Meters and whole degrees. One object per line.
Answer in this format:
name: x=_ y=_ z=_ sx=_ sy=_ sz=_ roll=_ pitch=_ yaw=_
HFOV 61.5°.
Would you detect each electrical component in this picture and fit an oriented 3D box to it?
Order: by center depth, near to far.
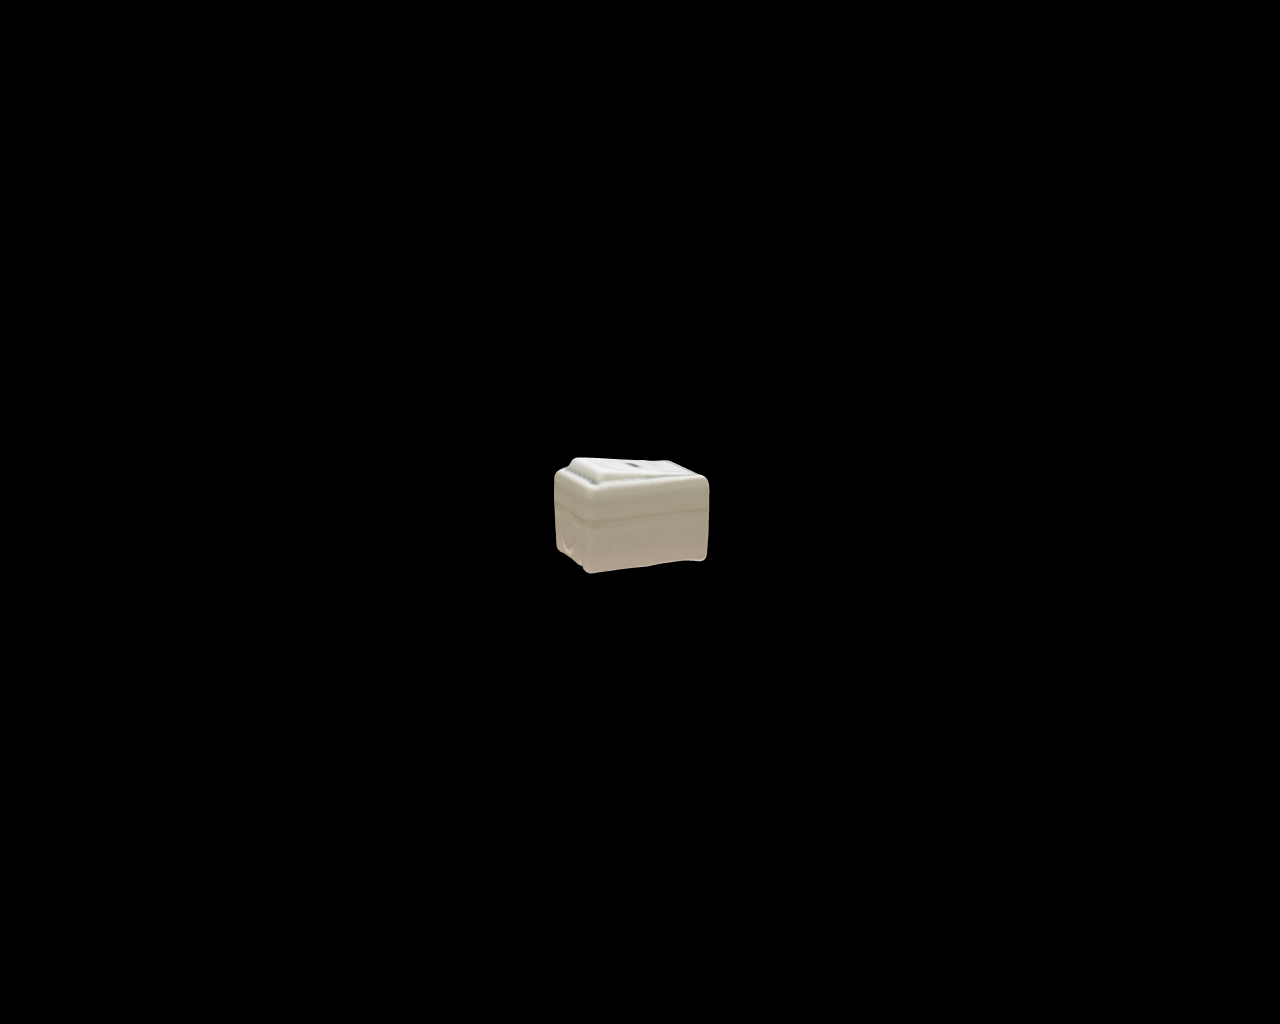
electrical component: x=0.001 y=-0.003 z=0.650 sx=0.096 sy=0.061 sz=0.062 roll=-6 pitch=16 yaw=-22
